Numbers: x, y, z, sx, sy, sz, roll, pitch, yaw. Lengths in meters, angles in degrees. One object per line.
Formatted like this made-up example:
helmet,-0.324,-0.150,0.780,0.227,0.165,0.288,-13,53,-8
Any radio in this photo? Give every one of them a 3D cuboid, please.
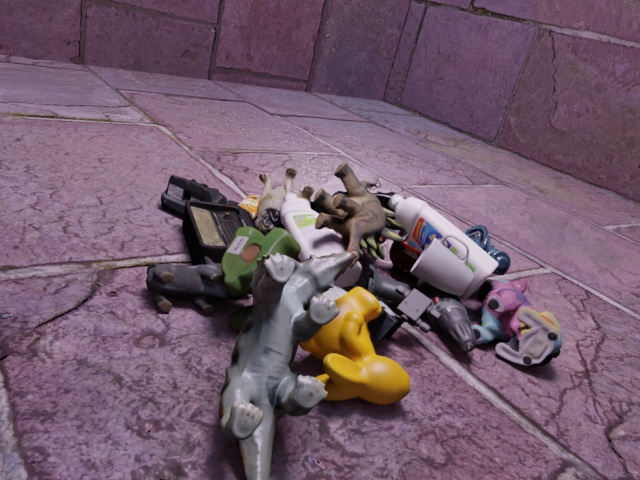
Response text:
radio,-0.201,-0.004,1.099,0.131,0.073,0.230,3,26,-24

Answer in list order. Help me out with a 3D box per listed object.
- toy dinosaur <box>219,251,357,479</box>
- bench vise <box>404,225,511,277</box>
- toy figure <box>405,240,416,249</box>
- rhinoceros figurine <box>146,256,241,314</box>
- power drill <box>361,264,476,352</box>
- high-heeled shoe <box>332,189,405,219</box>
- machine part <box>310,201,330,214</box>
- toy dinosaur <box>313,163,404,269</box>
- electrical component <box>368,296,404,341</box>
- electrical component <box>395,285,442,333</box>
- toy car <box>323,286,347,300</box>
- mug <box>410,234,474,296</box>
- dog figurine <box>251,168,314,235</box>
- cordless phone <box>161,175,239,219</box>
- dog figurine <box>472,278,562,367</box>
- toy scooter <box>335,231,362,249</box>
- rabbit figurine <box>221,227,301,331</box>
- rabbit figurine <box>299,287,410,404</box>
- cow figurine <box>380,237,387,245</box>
toy dinosaur,-0.066,0.160,0.698,0.131,0.192,0.405,24,63,-7
bench vise,0.308,0.009,1.210,0.240,0.129,0.224,34,5,-16
toy figure,0.239,0.017,1.331,0.064,0.058,0.154,53,21,-8
rhinoceros figurine,-0.203,0.075,0.933,0.190,0.073,0.112,1,16,-24
power drill,0.181,0.121,1.031,0.207,0.085,0.232,9,23,-1
high-heeled shoe,0.150,-0.085,1.483,0.249,0.086,0.145,22,27,28
machine part,-0.019,-0.080,1.391,0.139,0.084,0.039,23,51,40
toy dinosaur,0.088,-0.063,1.177,0.198,0.105,0.472,40,27,-17
electrical component,0.095,0.132,0.919,0.075,0.048,0.119,43,8,17
electrical component,0.165,0.120,0.950,0.094,0.021,0.063,37,57,20
toy car,-0.020,0.095,1.000,0.202,0.056,0.073,27,26,28
mug,0.248,0.049,1.036,0.107,0.109,0.081,36,14,5
dog figurine,-0.092,-0.051,1.281,0.172,0.121,0.190,42,44,-40
cordless phone,-0.273,-0.097,1.290,0.147,0.088,0.184,22,13,20
dog figurine,0.392,0.147,1.061,0.192,0.108,0.219,28,23,24
toy scooter,-0.002,-0.004,1.214,0.135,0.075,0.184,-12,31,-45
rabbit figurine,-0.081,0.082,0.893,0.121,0.170,0.159,-3,48,29
rabbit figurine,0.056,0.173,0.800,0.162,0.121,0.173,-17,53,-45
cow figurine,0.099,-0.051,1.367,0.127,0.085,0.195,0,29,-44
